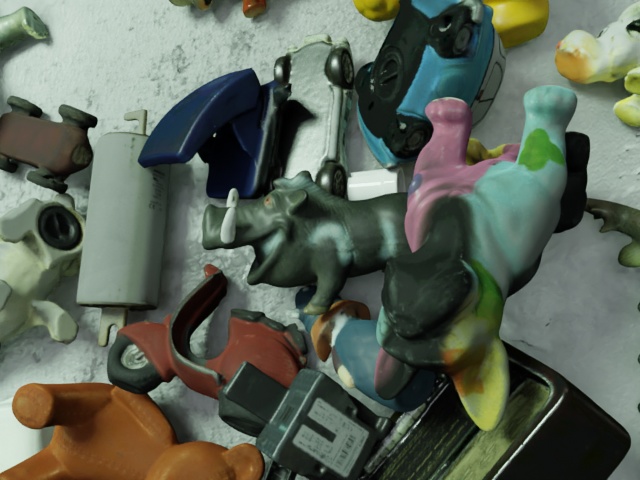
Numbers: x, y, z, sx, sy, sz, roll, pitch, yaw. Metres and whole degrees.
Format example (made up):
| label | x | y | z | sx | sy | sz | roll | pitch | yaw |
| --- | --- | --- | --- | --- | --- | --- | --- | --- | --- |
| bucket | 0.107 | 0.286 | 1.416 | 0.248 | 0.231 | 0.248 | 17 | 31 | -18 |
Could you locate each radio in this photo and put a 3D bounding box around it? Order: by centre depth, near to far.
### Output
| label | x | y | z | sx | sy | sz | roll | pitch | yaw |
| --- | --- | --- | --- | --- | --- | --- | --- | --- | --- |
| radio | 0.088 | 0.178 | 0.382 | 0.073 | 0.131 | 0.229 | 40 | 91 | -15 |

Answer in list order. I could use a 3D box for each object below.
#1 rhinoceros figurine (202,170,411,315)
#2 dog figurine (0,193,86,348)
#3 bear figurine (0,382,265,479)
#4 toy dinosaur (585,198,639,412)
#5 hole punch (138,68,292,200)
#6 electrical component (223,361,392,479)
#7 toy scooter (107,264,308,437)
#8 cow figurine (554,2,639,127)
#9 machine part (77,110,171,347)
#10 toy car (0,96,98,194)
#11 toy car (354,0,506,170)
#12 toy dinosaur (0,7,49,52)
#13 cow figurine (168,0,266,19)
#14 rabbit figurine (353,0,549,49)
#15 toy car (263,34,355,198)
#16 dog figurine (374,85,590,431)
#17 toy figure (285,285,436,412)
| label | x | y | z | sx | sy | sz | roll | pitch | yaw |
| --- | --- | --- | --- | --- | --- | --- | --- | --- | --- |
| rhinoceros figurine | -0.001 | -0.001 | 0.444 | 0.190 | 0.073 | 0.112 | -2 | 115 | -2 |
| dog figurine | -0.336 | 0.045 | 0.564 | 0.191 | 0.121 | 0.172 | -17 | 40 | 29 |
| bear figurine | -0.157 | 0.201 | 0.458 | 0.196 | 0.132 | 0.120 | 22 | 95 | 25 |
| toy dinosaur | 0.312 | 0.134 | 0.326 | 0.198 | 0.105 | 0.471 | -34 | 56 | 27 |
| hole punch | -0.102 | -0.103 | 0.501 | 0.142 | 0.092 | 0.115 | 4 | 79 | 55 |
| electrical component | -0.013 | 0.136 | 0.411 | 0.119 | 0.048 | 0.075 | 41 | 68 | -13 |
| toy scooter | -0.085 | 0.091 | 0.485 | 0.184 | 0.075 | 0.135 | 18 | 55 | 6 |
| cow figurine | 0.284 | -0.141 | 0.433 | 0.167 | 0.068 | 0.098 | 36 | 84 | 16 |
| machine part | -0.193 | -0.016 | 0.538 | 0.079 | 0.079 | 0.243 | -1 | 77 | 16 |
| toy car | -0.309 | -0.106 | 0.590 | 0.202 | 0.053 | 0.089 | 16 | 85 | 40 |
| toy car | 0.102 | -0.141 | 0.463 | 0.161 | 0.103 | 0.109 | -64 | 36 | 38 |
| toy dinosaur | -0.476 | -0.302 | 0.666 | 0.192 | 0.131 | 0.405 | -32 | 66 | 7 |
| cow figurine | -0.085 | -0.308 | 0.567 | 0.195 | 0.085 | 0.127 | -23 | 78 | 12 |
| rabbit figurine | 0.111 | -0.257 | 0.481 | 0.173 | 0.121 | 0.162 | -11 | 71 | 14 |
| toy car | -0.008 | -0.103 | 0.517 | 0.074 | 0.056 | 0.201 | 0 | 77 | 23 |
| dog figurine | 0.112 | 0.016 | 0.381 | 0.109 | 0.191 | 0.219 | 10 | 77 | 34 |
| toy figure | 0.027 | 0.084 | 0.449 | 0.155 | 0.064 | 0.057 | 31 | 117 | 51 |
